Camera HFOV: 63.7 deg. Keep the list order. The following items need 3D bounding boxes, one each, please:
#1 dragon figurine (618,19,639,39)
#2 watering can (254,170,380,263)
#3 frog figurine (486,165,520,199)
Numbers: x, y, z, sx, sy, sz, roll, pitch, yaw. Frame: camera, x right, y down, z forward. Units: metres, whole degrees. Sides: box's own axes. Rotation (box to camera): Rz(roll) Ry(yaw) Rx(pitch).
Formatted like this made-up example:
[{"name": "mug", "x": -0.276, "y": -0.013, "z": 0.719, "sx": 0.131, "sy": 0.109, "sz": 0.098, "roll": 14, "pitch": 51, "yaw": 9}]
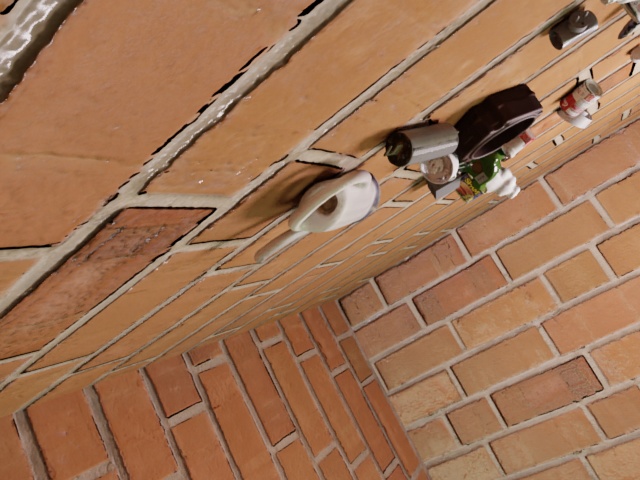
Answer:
[{"name": "dragon figurine", "x": 0.814, "y": -0.557, "z": 1.019, "sx": 0.246, "sy": 0.122, "sz": 0.405, "roll": -31, "pitch": 0, "yaw": -31}, {"name": "watering can", "x": 0.004, "y": -0.059, "z": 1.179, "sx": 0.226, "sy": 0.105, "sz": 0.342, "roll": -16, "pitch": -18, "yaw": -50}, {"name": "frog figurine", "x": 0.651, "y": -0.214, "z": 1.904, "sx": 0.123, "sy": 0.161, "sz": 0.135, "roll": -13, "pitch": -20, "yaw": -46}]
